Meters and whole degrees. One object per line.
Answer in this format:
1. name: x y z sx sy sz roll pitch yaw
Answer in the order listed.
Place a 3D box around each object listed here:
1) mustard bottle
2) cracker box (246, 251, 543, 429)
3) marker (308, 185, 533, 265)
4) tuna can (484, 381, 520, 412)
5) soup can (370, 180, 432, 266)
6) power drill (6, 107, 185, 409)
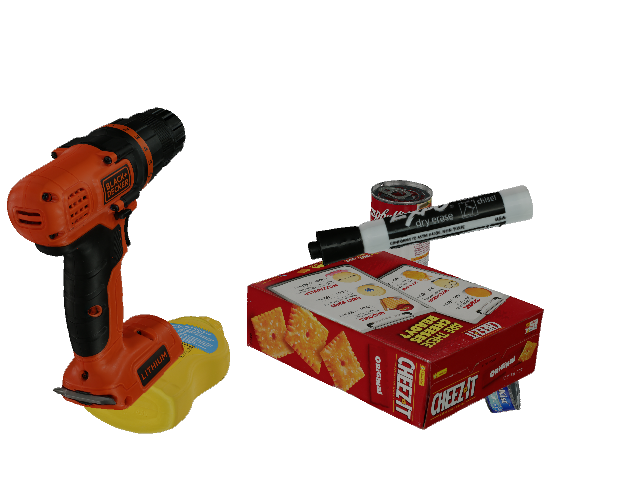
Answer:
1. mustard bottle: -0.141 0.117 1.027 0.096 0.058 0.191 8 20 18
2. cracker box: 0.063 0.080 0.958 0.214 0.072 0.163 21 27 41
3. marker: 0.053 -0.008 0.570 0.121 0.020 0.020 -13 1 -3
4. tuna can: 0.212 0.162 1.272 0.034 0.086 0.086 -12 -3 16
5. soup can: 0.088 -0.008 1.191 0.068 0.102 0.068 1 24 -1
6. power drill: -0.144 0.011 0.765 0.057 0.188 0.184 6 25 24
